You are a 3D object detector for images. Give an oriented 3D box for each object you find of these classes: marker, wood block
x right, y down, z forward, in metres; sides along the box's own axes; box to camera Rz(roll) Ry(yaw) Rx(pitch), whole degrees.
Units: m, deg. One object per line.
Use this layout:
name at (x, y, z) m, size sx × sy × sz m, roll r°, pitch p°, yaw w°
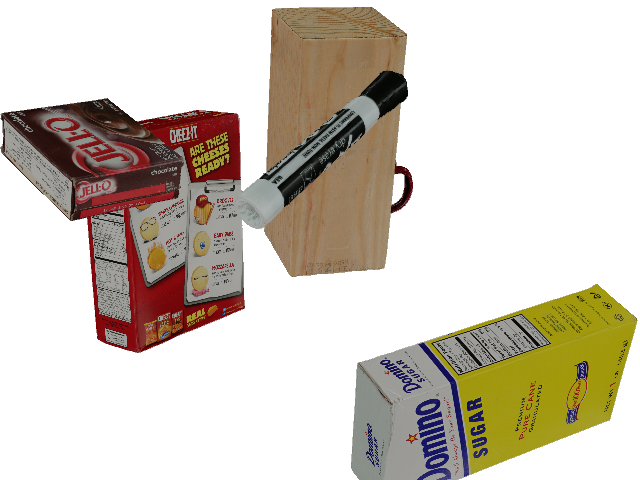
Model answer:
marker at (0.004, -0.048, 0.522) m, size 0.020 × 0.020 × 0.121 m, roll 0°, pitch 36°, yaw 50°
wood block at (0.009, -0.083, 0.898) m, size 0.090 × 0.206 × 0.091 m, roll -5°, pitch 28°, yaw -16°

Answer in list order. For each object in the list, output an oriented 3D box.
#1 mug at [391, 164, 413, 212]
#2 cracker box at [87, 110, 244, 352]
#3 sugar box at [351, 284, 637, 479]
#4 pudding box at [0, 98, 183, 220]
mug at (0.044, -0.052, 1.156) m, size 0.117 × 0.081 × 0.093 m, roll -7°, pitch 31°, yaw -17°
cracker box at (-0.155, -0.014, 1.077) m, size 0.072 × 0.214 × 0.163 m, roll 10°, pitch 19°, yaw 35°
sugar box at (0.106, 0.095, 0.657) m, size 0.176 × 0.093 × 0.048 m, roll -18°, pitch 41°, yaw -23°
pudding box at (-0.168, -0.061, 0.777) m, size 0.089 × 0.039 × 0.114 m, roll -14°, pitch 36°, yaw -39°
